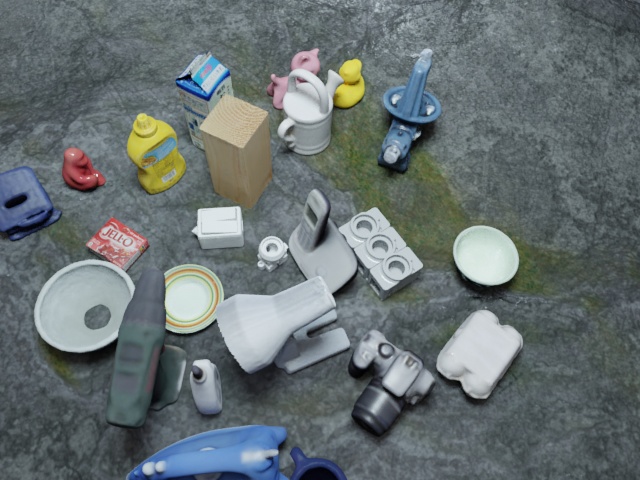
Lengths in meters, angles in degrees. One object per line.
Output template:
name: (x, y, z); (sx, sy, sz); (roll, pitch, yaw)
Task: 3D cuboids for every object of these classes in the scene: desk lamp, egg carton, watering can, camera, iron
desk lamp: (-0.054, 0.138, 0.926); (0.203, 0.213, 0.118); (-21, 66, -13)
egg carton: (0.276, 0.196, 0.995); (0.107, 0.069, 0.150); (37, 67, 14)
watering can: (-0.021, -0.271, 1.142); (0.101, 0.194, 0.173); (17, 64, 6)
camera: (0.101, 0.240, 0.946); (0.143, 0.101, 0.137); (35, 67, 14)
iron: (-0.175, 0.340, 0.859); (0.258, 0.141, 0.118); (-5, 64, -5)

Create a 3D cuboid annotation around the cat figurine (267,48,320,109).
cat figurine: (-0.051, -0.355, 1.225); (0.128, 0.118, 0.067); (-24, 67, -14)

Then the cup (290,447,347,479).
cup: (-0.011, 0.376, 0.876); (0.092, 0.095, 0.117); (-30, 68, -16)

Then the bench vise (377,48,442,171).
bench vise: (0.185, -0.250, 1.128); (0.121, 0.220, 0.207); (4, 63, 0)

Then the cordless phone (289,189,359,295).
cordless phone: (0.009, 0.004, 1.012); (0.094, 0.185, 0.147); (-31, 69, -16)

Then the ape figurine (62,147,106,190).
ape figurine: (-0.468, -0.144, 1.113); (0.076, 0.092, 0.078); (-7, 64, -6)

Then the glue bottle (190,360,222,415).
glue bottle: (-0.182, 0.223, 0.900); (0.037, 0.173, 0.078); (-6, 64, -5)

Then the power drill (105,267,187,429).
power drill: (-0.267, 0.182, 0.896); (0.075, 0.208, 0.229); (6, 63, 0)

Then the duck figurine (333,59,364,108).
duck figurine: (0.060, -0.347, 1.245); (0.077, 0.086, 0.105); (26, 65, 10)

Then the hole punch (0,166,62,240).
hole punch: (-0.561, -0.070, 1.072); (0.109, 0.091, 0.101); (-30, 69, -16)

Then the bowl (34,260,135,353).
bowl: (-0.395, 0.123, 0.994); (0.167, 0.075, 0.167); (1, 63, -2)
